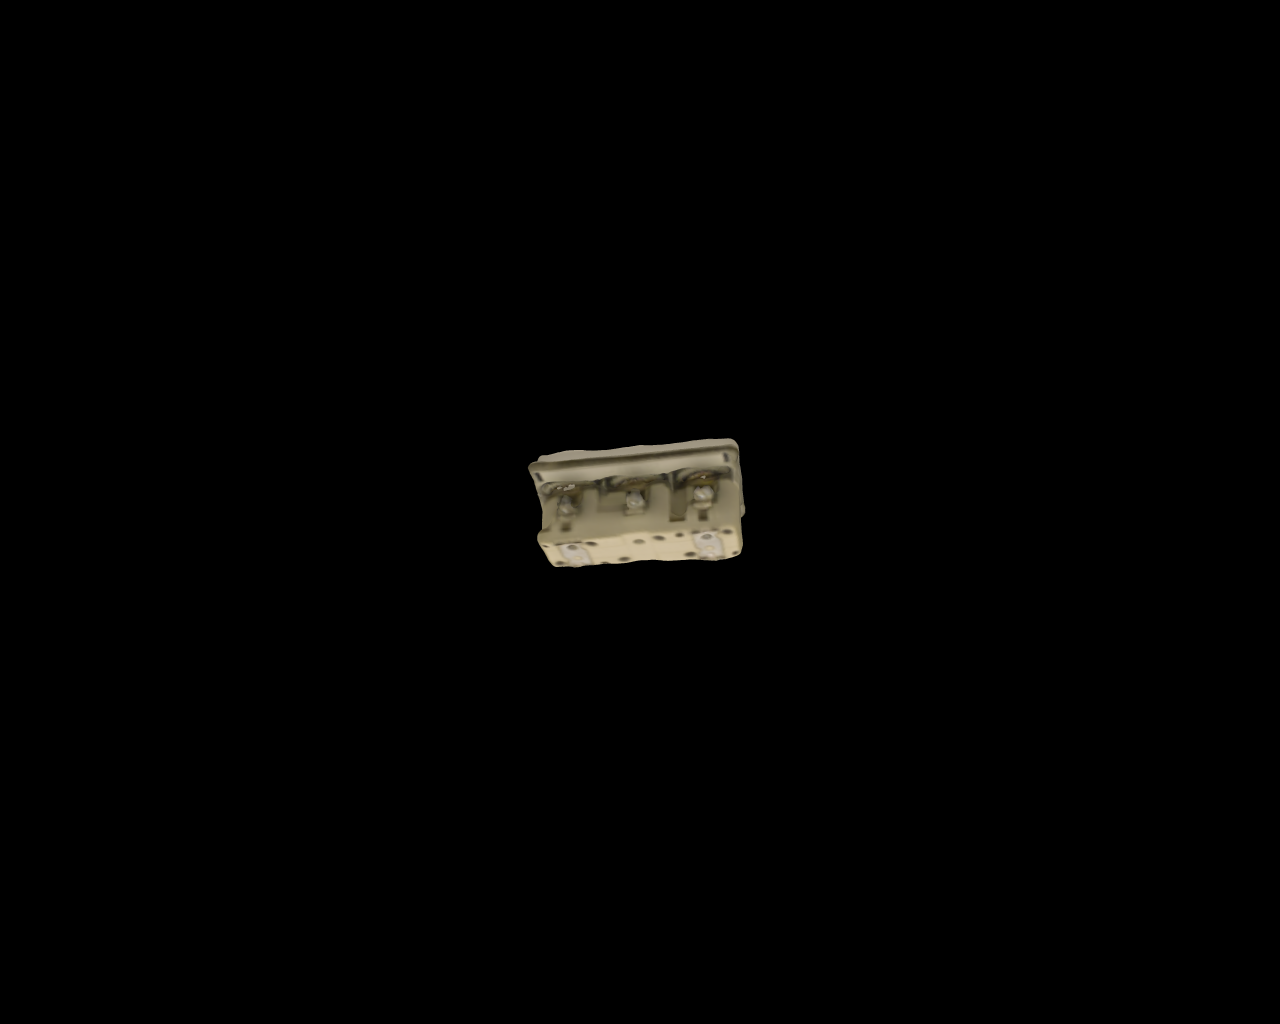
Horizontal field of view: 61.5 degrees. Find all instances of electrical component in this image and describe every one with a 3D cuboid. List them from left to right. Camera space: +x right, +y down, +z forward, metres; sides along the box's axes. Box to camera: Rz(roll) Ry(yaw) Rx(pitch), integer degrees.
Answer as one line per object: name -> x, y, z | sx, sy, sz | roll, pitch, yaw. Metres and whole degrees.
electrical component -> 0.001, -0.003, 0.650 | 0.121, 0.063, 0.078 | -4, -28, 7
